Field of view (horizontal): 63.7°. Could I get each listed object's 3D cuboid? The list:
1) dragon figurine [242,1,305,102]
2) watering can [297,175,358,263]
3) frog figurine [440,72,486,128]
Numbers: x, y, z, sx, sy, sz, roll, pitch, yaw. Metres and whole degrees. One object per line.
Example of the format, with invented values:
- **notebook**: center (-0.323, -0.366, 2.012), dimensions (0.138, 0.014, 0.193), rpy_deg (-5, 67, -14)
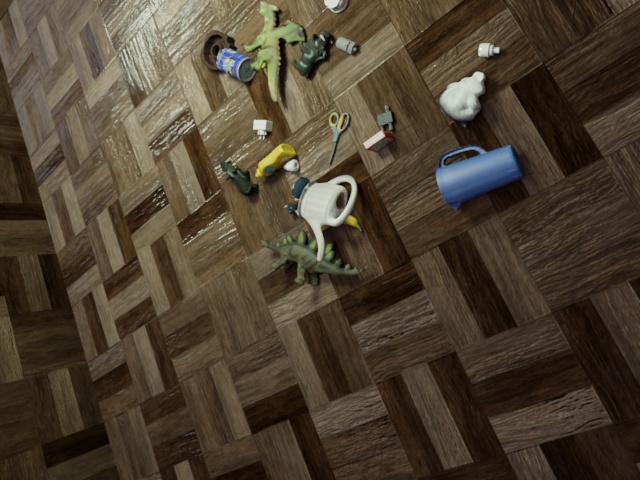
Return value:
- **dragon figurine**: center (-0.167, -0.772, 2.053), dimensions (0.240, 0.122, 0.415), rpy_deg (-31, 74, 21)
- **watering can**: center (0.006, -0.095, 1.878), dimensions (0.225, 0.102, 0.352), rpy_deg (14, 69, 39)
- **frog figurine**: center (0.459, -0.452, 1.619), dimensions (0.156, 0.122, 0.140), rpy_deg (-55, 43, 34)
